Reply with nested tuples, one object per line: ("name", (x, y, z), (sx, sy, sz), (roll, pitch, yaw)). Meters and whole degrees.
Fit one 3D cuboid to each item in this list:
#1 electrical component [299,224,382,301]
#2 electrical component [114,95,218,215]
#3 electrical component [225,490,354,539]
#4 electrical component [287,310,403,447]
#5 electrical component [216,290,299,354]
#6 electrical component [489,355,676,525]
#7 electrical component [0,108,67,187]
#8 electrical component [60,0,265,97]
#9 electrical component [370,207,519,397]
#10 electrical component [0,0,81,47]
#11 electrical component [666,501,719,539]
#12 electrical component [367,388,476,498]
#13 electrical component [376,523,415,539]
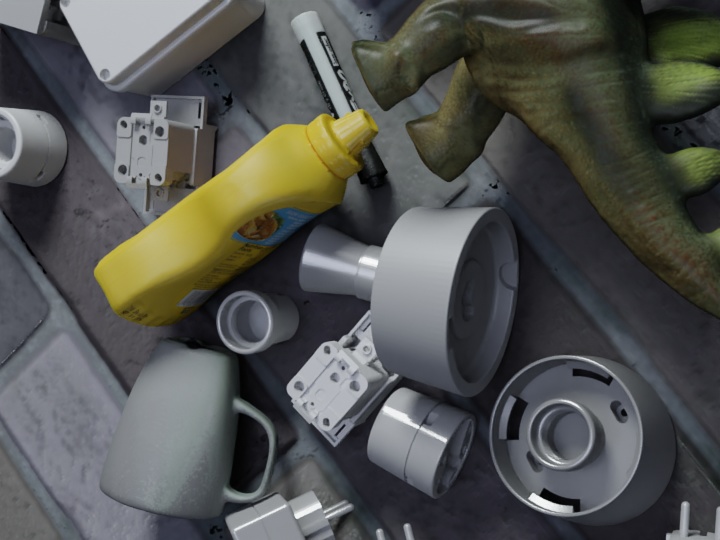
("electrical component", (0.000, 0.000, 0.670), (0.065, 0.044, 0.044), (16, 97, 16))
("electrical component", (-0.129, -0.076, 0.708), (0.042, 0.064, 0.081), (5, 93, 22))
("electrical component", (-0.040, 0.164, 0.680), (0.077, 0.066, 0.047), (-24, 89, -12))
("electrical component", (-0.009, 0.068, 0.663), (0.042, 0.064, 0.081), (44, 106, 16))
("electrical component", (-0.064, 0.032, 0.693), (0.040, 0.046, 0.040), (0, 91, 22))
("electrical component", (0.126, 0.098, 0.622), (0.099, 0.064, 0.099), (-7, 76, 29))
("electrical component", (-0.245, -0.088, 0.763), (0.055, 0.047, 0.055), (0, 91, 22))
("electrical component", (-0.131, -0.175, 0.710), (0.113, 0.057, 0.078), (-33, 79, 19))
("electrical component", (0.044, 0.014, 0.619), (0.060, 0.108, 0.108), (9, 94, 27))
("electrical component", (-0.219, -0.240, 0.741), (0.089, 0.062, 0.150), (20, 98, 20))
("electrical component", (0.188, 0.167, 0.595), (0.083, 0.047, 0.075), (4, 92, 23))
("electrical component", (0.037, 0.103, 0.651), (0.047, 0.055, 0.055), (23, 99, 24))
("electrical component", (0.030, 0.196, 0.660), (0.077, 0.044, 0.079), (-16, 85, 22))
